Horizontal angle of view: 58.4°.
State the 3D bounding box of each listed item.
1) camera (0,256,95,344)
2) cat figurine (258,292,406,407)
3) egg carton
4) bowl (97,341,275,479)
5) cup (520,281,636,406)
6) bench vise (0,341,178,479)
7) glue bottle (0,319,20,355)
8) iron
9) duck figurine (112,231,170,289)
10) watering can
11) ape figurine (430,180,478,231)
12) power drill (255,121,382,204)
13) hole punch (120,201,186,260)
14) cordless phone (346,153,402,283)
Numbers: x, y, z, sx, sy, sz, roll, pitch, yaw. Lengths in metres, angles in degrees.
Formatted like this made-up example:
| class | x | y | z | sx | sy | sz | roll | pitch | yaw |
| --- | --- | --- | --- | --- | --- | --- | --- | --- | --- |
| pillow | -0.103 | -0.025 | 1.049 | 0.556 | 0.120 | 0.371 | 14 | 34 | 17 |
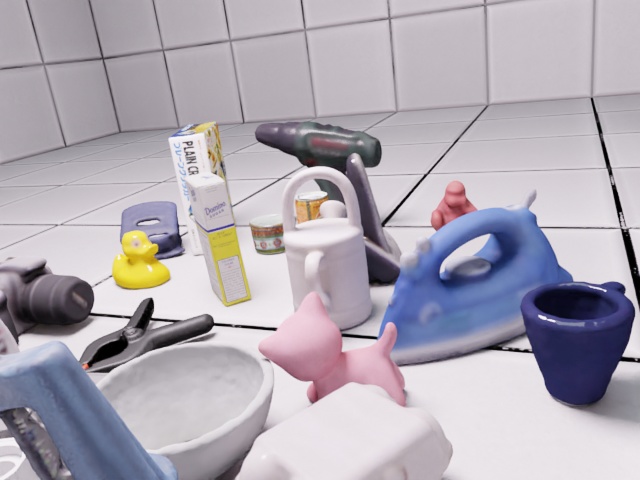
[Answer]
| class | x | y | z | sx | sy | sz | roll | pitch | yaw |
| --- | --- | --- | --- | --- | --- | --- | --- | --- | --- |
| camera | -0.396 | 0.079 | 0.786 | 0.136 | 0.101 | 0.143 | 0 | 20 | 22 |
| cat figurine | 0.013 | 0.105 | 0.528 | 0.127 | 0.118 | 0.067 | -6 | 19 | 4 |
| egg carton | 0.019 | 0.167 | 0.419 | 0.151 | 0.069 | 0.107 | -21 | 23 | -35 |
| bowl | -0.116 | 0.158 | 0.491 | 0.167 | 0.075 | 0.167 | -7 | 19 | 3 |
| cup | 0.238 | 0.092 | 0.518 | 0.118 | 0.095 | 0.091 | -20 | 22 | -32 |
| bench vise | -0.099 | 0.139 | 0.312 | 0.207 | 0.220 | 0.121 | -11 | 19 | -10 |
| glue bottle | -0.370 | 0.096 | 0.612 | 0.037 | 0.173 | 0.078 | -5 | 19 | 9 |
| iron | 0.160 | 0.035 | 0.640 | 0.259 | 0.141 | 0.118 | -17 | 21 | -26 |
| duck figurine | -0.296 | 0.027 | 0.925 | 0.104 | 0.086 | 0.078 | 4 | 22 | 31 |
| watering can | 0.004 | 0.003 | 0.713 | 0.101 | 0.194 | 0.172 | -11 | 19 | -9 |
| ape figurine | 0.224 | -0.053 | 0.952 | 0.077 | 0.092 | 0.076 | 1 | 20 | 23 |
| power drill | 0.000 | -0.111 | 1.025 | 0.229 | 0.208 | 0.076 | -1 | 20 | 19 |
| hole punch | -0.307 | -0.017 | 1.050 | 0.109 | 0.091 | 0.101 | -10 | 19 | -8 |
| cordless phone | 0.068 | -0.041 | 0.832 | 0.094 | 0.185 | 0.147 | -7 | 19 | 1 |
